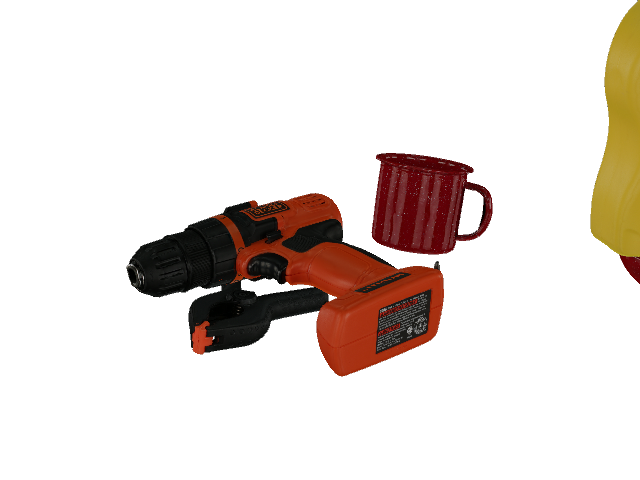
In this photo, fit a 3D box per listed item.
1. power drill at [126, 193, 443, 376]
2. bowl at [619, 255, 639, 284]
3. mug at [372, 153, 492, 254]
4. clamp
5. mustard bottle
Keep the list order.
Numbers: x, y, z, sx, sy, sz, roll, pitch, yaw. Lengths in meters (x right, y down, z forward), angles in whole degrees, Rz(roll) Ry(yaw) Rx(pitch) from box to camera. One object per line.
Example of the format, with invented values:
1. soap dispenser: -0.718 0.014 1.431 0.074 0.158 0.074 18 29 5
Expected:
1. power drill: -0.020 0.026 0.763 0.184 0.057 0.188 -19 34 -34
2. bowl: 0.392 0.021 1.155 0.162 0.055 0.162 0 26 0
3. mug: 0.105 -0.033 1.011 0.117 0.081 0.093 11 13 16
4. clamp: -0.084 0.063 1.061 0.120 0.039 0.171 14 21 32
5. mustard bottle: 0.211 -0.088 0.621 0.096 0.192 0.058 -12 29 -16
